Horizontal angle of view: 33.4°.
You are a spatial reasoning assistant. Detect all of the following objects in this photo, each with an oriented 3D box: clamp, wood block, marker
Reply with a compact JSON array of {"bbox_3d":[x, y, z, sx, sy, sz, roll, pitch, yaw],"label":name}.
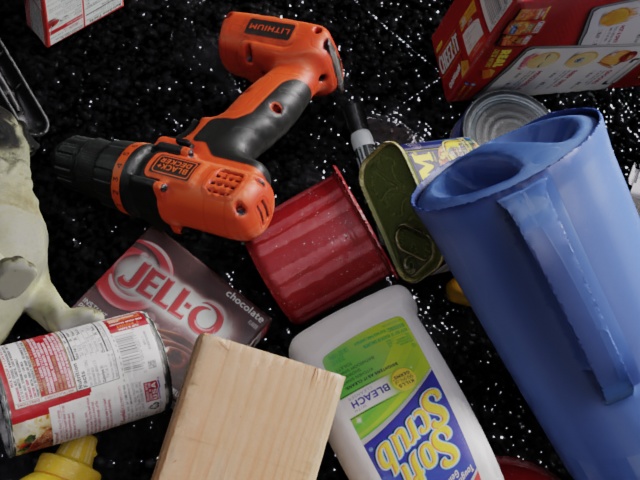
[{"bbox_3d":[-0.264,-0.176,0.777,0.210,0.165,0.036,27,37,23],"label":"clamp"},{"bbox_3d":[-0.062,0.169,0.637,0.090,0.090,0.206,18,79,-5],"label":"wood block"},{"bbox_3d":[0.040,-0.054,0.828,0.020,0.020,0.121,-11,72,-15],"label":"marker"}]

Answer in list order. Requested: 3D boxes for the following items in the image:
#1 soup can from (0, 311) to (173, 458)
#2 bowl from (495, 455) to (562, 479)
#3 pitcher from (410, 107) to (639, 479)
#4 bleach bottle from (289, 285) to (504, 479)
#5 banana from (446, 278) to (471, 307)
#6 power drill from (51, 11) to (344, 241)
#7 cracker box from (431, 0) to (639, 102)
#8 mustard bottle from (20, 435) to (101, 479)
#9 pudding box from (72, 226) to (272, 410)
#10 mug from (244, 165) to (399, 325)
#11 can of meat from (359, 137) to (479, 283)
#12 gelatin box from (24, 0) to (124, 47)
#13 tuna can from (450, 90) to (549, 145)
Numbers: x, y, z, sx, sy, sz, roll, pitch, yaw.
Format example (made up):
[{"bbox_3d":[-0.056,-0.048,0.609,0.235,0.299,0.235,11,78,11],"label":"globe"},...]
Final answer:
[{"bbox_3d":[-0.150,0.087,0.662,0.102,0.069,0.068,-14,72,-23],"label":"soup can"},{"bbox_3d":[0.133,0.222,0.721,0.162,0.055,0.162,4,68,-10],"label":"bowl"},{"bbox_3d":[0.169,0.047,0.705,0.149,0.145,0.243,-39,107,-35],"label":"pitcher"},{"bbox_3d":[0.076,0.152,0.690,0.102,0.068,0.251,-26,58,-11],"label":"bleach bottle"},{"bbox_3d":[0.193,0.059,0.804,0.198,0.037,0.069,29,67,1],"label":"banana"},{"bbox_3d":[-0.082,-0.087,0.776,0.185,0.057,0.187,17,57,27],"label":"power drill"},{"bbox_3d":[0.214,-0.179,0.831,0.213,0.164,0.072,-7,73,-14],"label":"cracker box"},{"bbox_3d":[-0.179,0.206,0.643,0.058,0.096,0.191,20,67,-2],"label":"mustard bottle"},{"bbox_3d":[-0.105,0.058,0.746,0.113,0.039,0.090,39,67,5],"label":"pudding box"},{"bbox_3d":[-0.005,0.001,0.761,0.081,0.093,0.117,-30,35,2],"label":"mug"},{"bbox_3d":[0.089,-0.025,0.793,0.083,0.058,0.102,-10,70,-36],"label":"can of meat"},{"bbox_3d":[-0.185,-0.194,0.800,0.073,0.089,0.030,-36,77,-21],"label":"gelatin box"},{"bbox_3d":[0.148,-0.075,0.849,0.086,0.034,0.086,4,69,-10],"label":"tuna can"}]
